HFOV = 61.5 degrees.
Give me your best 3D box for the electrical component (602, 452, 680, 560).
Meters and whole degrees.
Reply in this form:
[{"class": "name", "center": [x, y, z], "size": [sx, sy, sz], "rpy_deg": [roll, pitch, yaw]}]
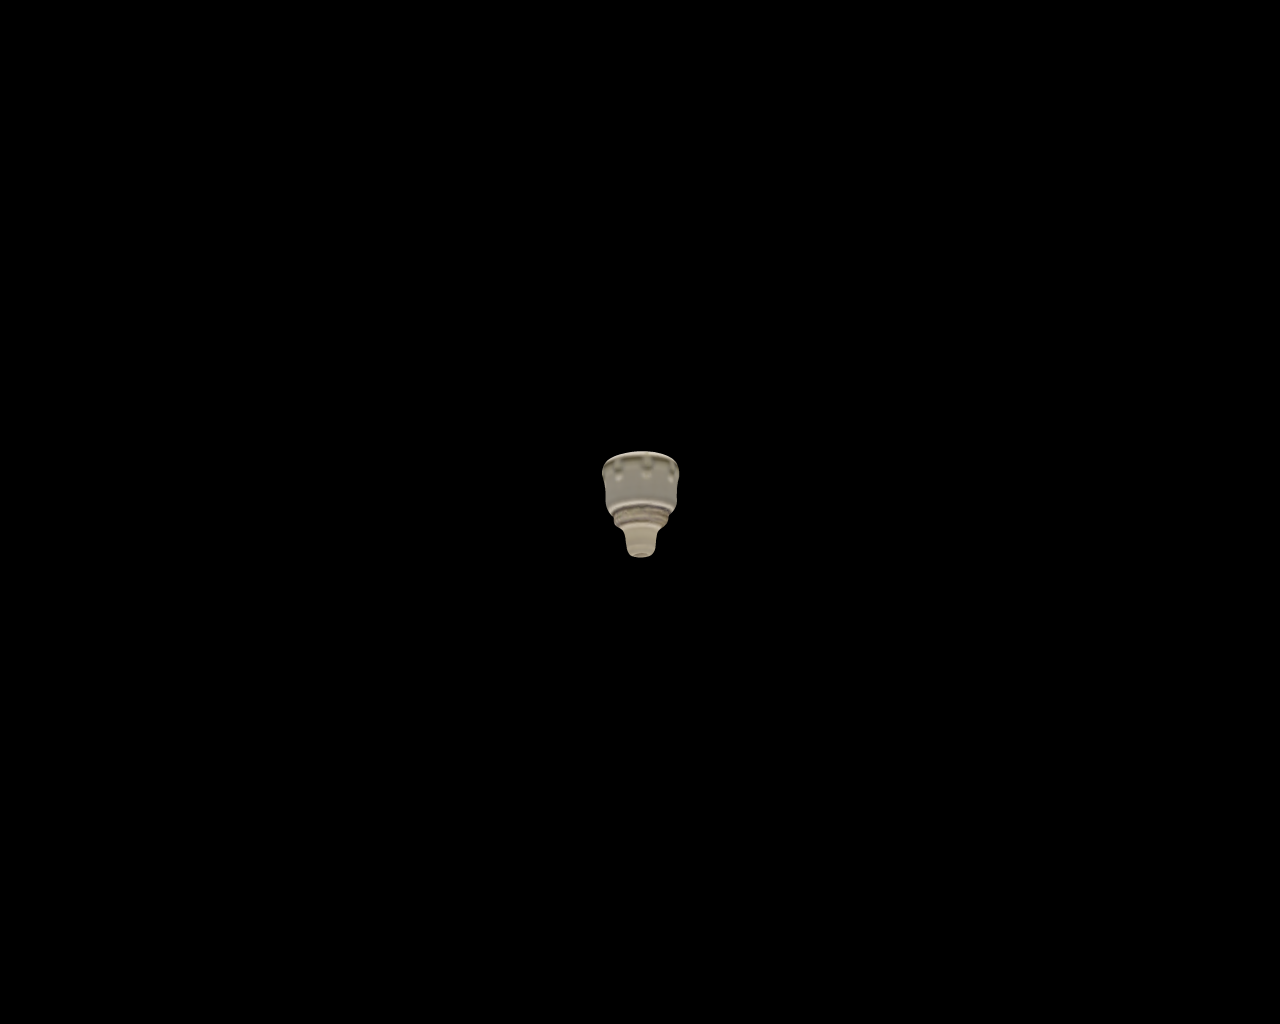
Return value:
[{"class": "electrical component", "center": [0.001, -0.003, 0.650], "size": [0.048, 0.062, 0.048], "rpy_deg": [0, -15, 0]}]
